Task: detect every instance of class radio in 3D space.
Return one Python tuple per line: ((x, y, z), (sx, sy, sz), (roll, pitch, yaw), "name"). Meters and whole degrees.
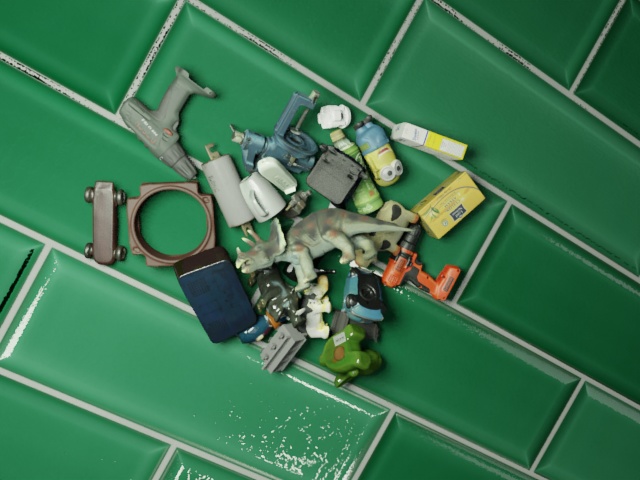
((-0.248, 0.132, 1.298), (0.131, 0.073, 0.229), (-24, 127, -8), "radio")

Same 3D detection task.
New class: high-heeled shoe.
((-0.015, -0.011, 1.385), (0.145, 0.086, 0.248), (4, 78, 19), "high-heeled shoe")

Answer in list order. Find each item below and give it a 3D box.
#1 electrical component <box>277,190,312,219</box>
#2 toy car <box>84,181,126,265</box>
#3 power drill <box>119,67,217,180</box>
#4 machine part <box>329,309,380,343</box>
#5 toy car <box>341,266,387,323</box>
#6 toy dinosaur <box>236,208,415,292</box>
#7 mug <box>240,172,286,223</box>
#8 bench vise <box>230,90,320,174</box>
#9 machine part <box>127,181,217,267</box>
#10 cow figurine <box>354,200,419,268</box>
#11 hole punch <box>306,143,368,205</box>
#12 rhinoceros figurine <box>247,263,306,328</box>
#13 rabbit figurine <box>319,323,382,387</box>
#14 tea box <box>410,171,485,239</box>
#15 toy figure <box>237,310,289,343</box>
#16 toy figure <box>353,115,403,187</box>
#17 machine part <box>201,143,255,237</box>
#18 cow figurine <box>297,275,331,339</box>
((-0.068, -0.089, 1.337), (0.045, 0.102, 0.078), (34, 67, -21), "electrical component")
((-0.509, -0.040, 1.275), (0.089, 0.053, 0.202), (4, 101, -1), "toy car")
((-0.335, -0.285, 1.271), (0.232, 0.086, 0.207), (38, 96, -12), "power drill")
((0.095, 0.232, 1.439), (0.139, 0.039, 0.084), (16, 89, -11), "machine part")
((0.100, 0.153, 1.391), (0.109, 0.162, 0.103), (16, 136, -21), "toy car")
((0.002, -0.007, 1.281), (0.405, 0.131, 0.192), (-25, 78, 0), "toy dinosaur")
((-0.146, -0.101, 1.273), (0.081, 0.109, 0.107), (-30, 104, 23), "mug")
((-0.086, -0.259, 1.277), (0.223, 0.129, 0.240), (22, 122, -21), "bench vise")
((-0.353, -0.039, 1.290), (0.201, 0.087, 0.201), (-3, 97, -10), "machine part")
((0.152, -0.014, 1.394), (0.127, 0.085, 0.195), (31, 93, -19), "cow figurine")
((0.043, -0.156, 1.312), (0.142, 0.092, 0.115), (37, 101, 12), "hole punch")
((-0.106, 0.137, 1.343), (0.112, 0.073, 0.190), (-23, 69, -24), "rhinoceros figurine")
((0.090, 0.319, 1.397), (0.159, 0.121, 0.170), (-40, 137, 19), "rabbit figurine")
((0.338, -0.094, 1.428), (0.169, 0.068, 0.098), (-42, 102, -4), "tea box")
((-0.140, 0.210, 1.379), (0.154, 0.058, 0.064), (-27, 97, -7), "toy figure")
((0.147, -0.224, 1.368), (0.082, 0.089, 0.180), (-30, 93, 6), "toy figure")
((-0.221, -0.119, 1.309), (0.079, 0.079, 0.243), (-24, 102, -7), "machine part")
((-0.021, 0.172, 1.395), (0.098, 0.068, 0.167), (1, 97, -5), "cow figurine")
